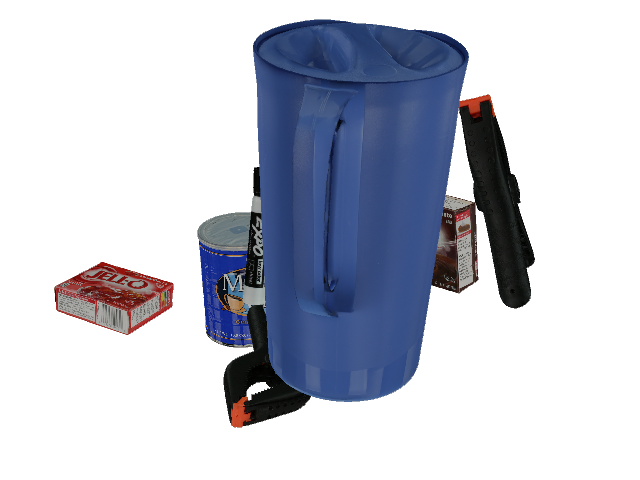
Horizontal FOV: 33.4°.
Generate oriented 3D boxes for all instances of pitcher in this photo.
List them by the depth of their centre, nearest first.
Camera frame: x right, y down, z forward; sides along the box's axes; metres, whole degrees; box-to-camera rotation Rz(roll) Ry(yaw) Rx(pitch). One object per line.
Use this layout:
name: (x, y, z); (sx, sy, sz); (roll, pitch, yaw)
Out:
pitcher: (0.017, -0.013, 0.702); (0.149, 0.243, 0.145); (-13, 31, -27)

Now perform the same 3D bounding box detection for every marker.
marker: (-0.051, -0.006, 0.896); (0.020, 0.121, 0.020); (5, 12, -1)

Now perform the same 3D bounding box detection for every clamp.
clamp: (0.146, -0.030, 0.876); (0.039, 0.171, 0.120); (-17, 20, 11)
clamp: (-0.031, 0.136, 1.130); (0.165, 0.036, 0.209); (12, 26, 13)

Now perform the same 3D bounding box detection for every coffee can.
coffee can: (-0.098, 0.048, 1.339); (0.103, 0.140, 0.103); (-2, 25, 1)

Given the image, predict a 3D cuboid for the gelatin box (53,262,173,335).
gelatin box: (-0.198, 0.053, 1.025); (0.089, 0.030, 0.073); (16, 25, 24)

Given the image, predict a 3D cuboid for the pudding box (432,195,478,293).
pudding box: (0.107, -0.004, 1.094); (0.114, 0.090, 0.039); (15, 30, 42)
